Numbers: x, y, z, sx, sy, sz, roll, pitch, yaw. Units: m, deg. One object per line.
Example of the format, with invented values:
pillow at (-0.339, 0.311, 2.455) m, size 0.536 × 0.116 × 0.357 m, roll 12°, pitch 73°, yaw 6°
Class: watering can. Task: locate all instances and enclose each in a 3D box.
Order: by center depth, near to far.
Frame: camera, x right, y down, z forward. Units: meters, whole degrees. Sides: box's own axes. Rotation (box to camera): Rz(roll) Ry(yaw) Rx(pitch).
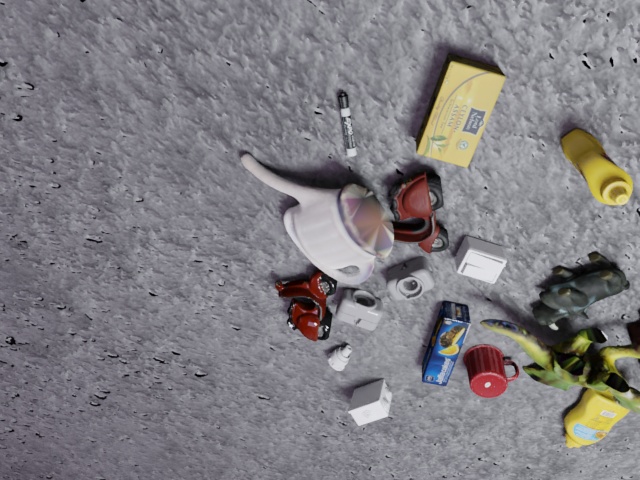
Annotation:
watering can at (0.003, -0.050, 0.991) m, size 0.222 × 0.106 × 0.344 m, roll -20°, pitch 114°, yaw 45°

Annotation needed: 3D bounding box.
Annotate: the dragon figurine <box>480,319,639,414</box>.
dragon figurine at (0.510, 0.272, 1.085) m, size 0.411 × 0.125 × 0.237 m, roll 20°, pitch 149°, yaw 9°
